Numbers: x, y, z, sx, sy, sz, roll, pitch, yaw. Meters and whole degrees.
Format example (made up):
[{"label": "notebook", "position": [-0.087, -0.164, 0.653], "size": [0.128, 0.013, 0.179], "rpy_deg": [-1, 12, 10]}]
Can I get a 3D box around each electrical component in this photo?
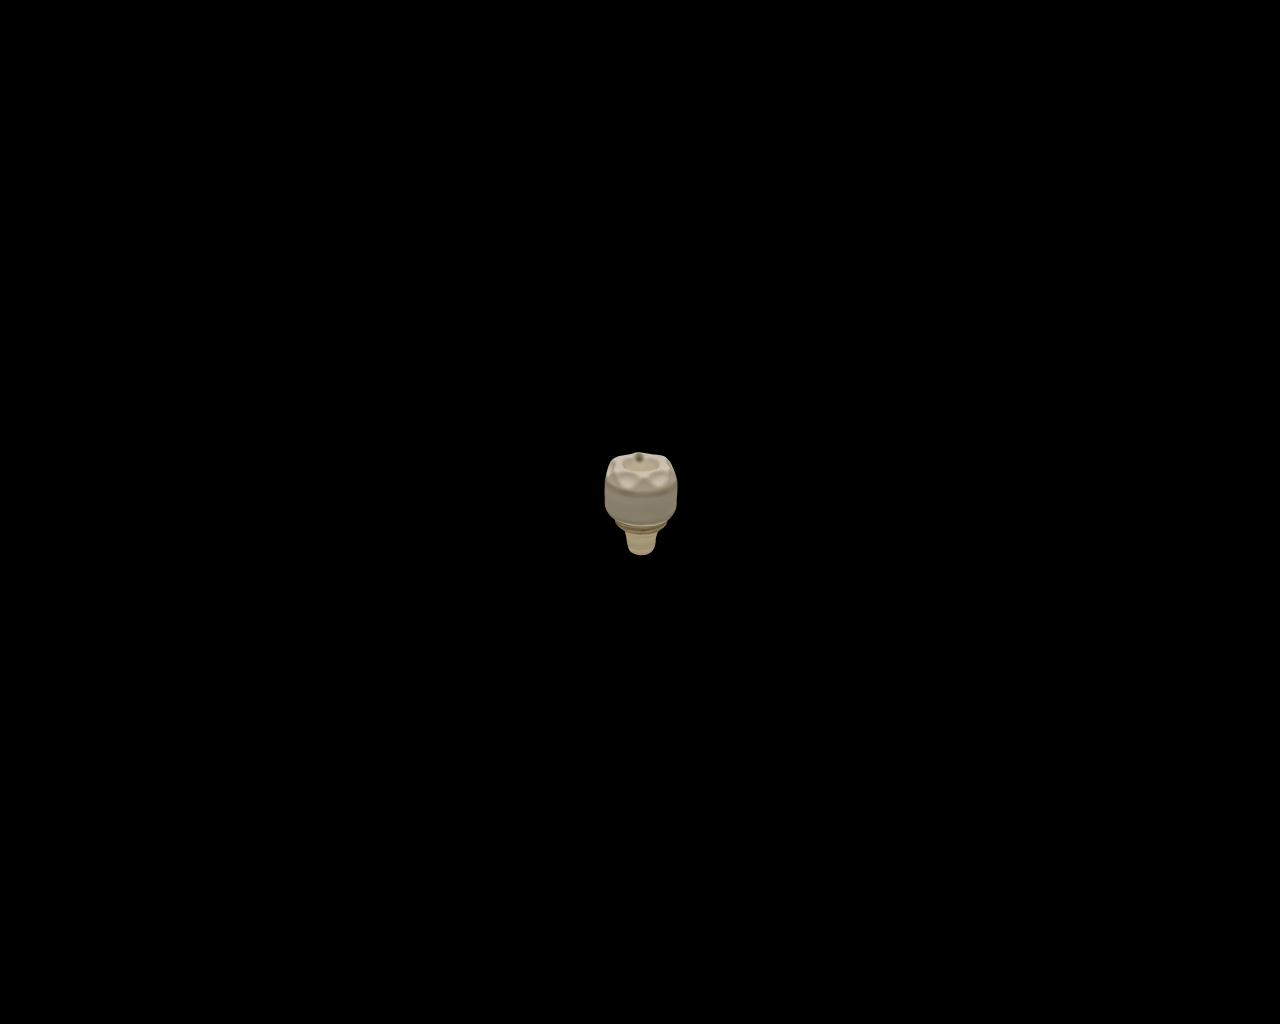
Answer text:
[{"label": "electrical component", "position": [0.001, -0.003, 0.650], "size": [0.043, 0.062, 0.043], "rpy_deg": [0, 26, 0]}]
